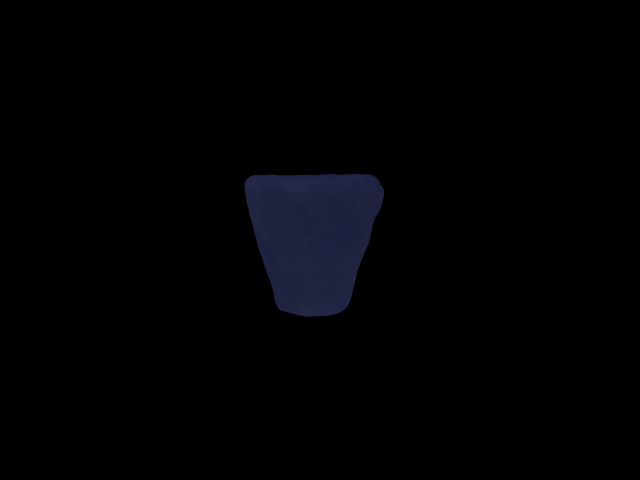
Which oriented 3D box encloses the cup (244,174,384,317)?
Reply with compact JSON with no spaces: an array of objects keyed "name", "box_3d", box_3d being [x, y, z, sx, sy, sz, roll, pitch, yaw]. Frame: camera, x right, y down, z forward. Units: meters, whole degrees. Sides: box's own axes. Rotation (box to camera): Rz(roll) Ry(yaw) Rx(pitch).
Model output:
[{"name":"cup","box_3d":[0.004,0.001,0.400,0.091,0.095,0.118,6,9,43]}]
